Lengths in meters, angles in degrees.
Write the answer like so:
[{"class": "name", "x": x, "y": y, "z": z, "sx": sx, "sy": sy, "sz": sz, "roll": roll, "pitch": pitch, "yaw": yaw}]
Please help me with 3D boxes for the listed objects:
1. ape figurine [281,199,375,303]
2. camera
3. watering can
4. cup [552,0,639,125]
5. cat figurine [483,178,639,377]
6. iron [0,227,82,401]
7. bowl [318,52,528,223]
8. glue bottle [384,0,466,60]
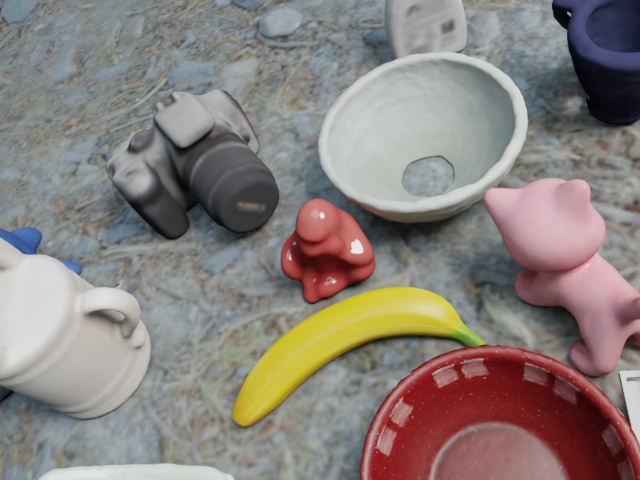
[{"class": "ape figurine", "x": 0.004, "y": 0.002, "z": 0.455, "sx": 0.077, "sy": 0.092, "sz": 0.076, "roll": 13, "pitch": 64, "yaw": 26}, {"class": "camera", "x": -0.112, "y": -0.064, "z": 0.532, "sx": 0.143, "sy": 0.101, "sz": 0.136, "roll": -38, "pitch": 54, "yaw": -7}, {"class": "watering can", "x": -0.229, "y": 0.065, "z": 0.433, "sx": 0.173, "sy": 0.194, "sz": 0.100, "roll": -32, "pitch": 54, "yaw": -2}, {"class": "cup", "x": 0.236, "y": -0.147, "z": 0.466, "sx": 0.092, "sy": 0.095, "sz": 0.117, "roll": -40, "pitch": 55, "yaw": -8}, {"class": "cat figurine", "x": 0.167, "y": 0.012, "z": 0.375, "sx": 0.067, "sy": 0.118, "sz": 0.127, "roll": -33, "pitch": 54, "yaw": -3}, {"class": "iron", "x": -0.344, "y": 0.084, "z": 0.494, "sx": 0.118, "sy": 0.142, "sz": 0.258, "roll": 28, "pitch": 72, "yaw": 32}, {"class": "bowl", "x": 0.088, "y": -0.075, "z": 0.485, "sx": 0.167, "sy": 0.075, "sz": 0.167, "roll": -9, "pitch": 56, "yaw": 14}, {"class": "glue bottle", "x": 0.089, "y": -0.239, "z": 0.528, "sx": 0.078, "sy": 0.173, "sz": 0.037, "roll": -19, "pitch": 54, "yaw": 8}]
